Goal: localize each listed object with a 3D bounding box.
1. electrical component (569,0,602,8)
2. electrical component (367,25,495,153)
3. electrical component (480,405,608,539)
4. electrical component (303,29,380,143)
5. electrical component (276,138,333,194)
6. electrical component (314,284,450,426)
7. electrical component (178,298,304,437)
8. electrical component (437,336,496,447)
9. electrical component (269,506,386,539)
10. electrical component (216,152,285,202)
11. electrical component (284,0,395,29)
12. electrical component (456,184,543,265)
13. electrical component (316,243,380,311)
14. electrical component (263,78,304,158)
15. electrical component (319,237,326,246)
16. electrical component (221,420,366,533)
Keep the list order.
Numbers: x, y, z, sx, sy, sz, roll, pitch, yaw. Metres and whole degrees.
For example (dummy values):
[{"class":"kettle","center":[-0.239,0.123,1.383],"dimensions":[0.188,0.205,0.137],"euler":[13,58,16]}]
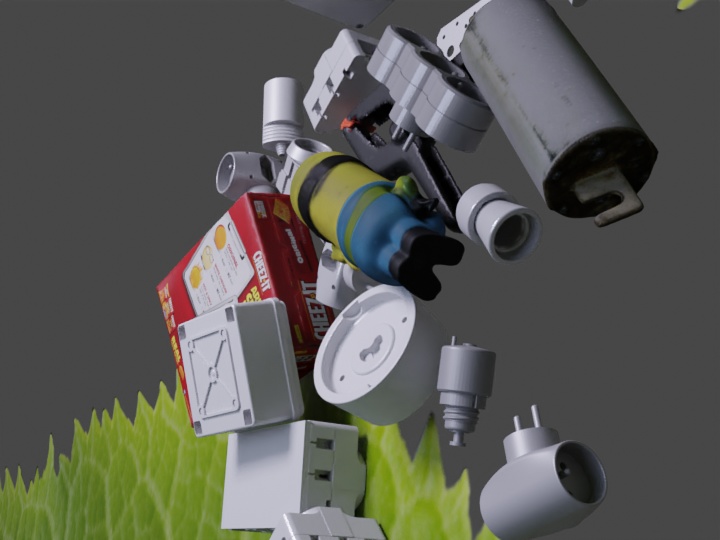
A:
[{"class":"electrical component","center":[0.159,-0.229,0.758],"dimensions":[0.066,0.048,0.055],"euler":[-54,45,35]},{"class":"electrical component","center":[0.047,-0.128,0.839],"dimensions":[0.073,0.052,0.138],"euler":[-61,40,24]},{"class":"electrical component","center":[0.116,0.128,0.701],"dimensions":[0.077,0.044,0.079],"euler":[-43,45,45]},{"class":"electrical component","center":[-0.011,-0.176,1.020],"dimensions":[0.089,0.050,0.055],"euler":[-58,36,31]},{"class":"electrical component","center":[-0.054,-0.098,1.071],"dimensions":[0.066,0.048,0.055],"euler":[54,132,53]},{"class":"electrical component","center":[0.023,0.072,0.854],"dimensions":[0.108,0.060,0.108],"euler":[-34,35,28]},{"class":"electrical component","center":[-0.108,0.089,0.960],"dimensions":[0.109,0.056,0.108],"euler":[-20,78,51]},{"class":"electrical component","center":[0.076,0.089,0.786],"dimensions":[0.040,0.040,0.078],"euler":[-5,75,59]},{"class":"electrical component","center":[-0.025,0.227,0.858],"dimensions":[0.050,0.089,0.055],"euler":[-64,33,23]},{"class":"electrical component","center":[-0.103,-0.079,1.115],"dimensions":[0.043,0.077,0.079],"euler":[-48,41,40]},{"class":"electrical component","center":[-0.023,-0.284,1.019],"dimensions":[0.078,0.113,0.057],"euler":[-32,50,51]},{"class":"electrical component","center":[0.101,-0.035,0.786],"dimensions":[0.055,0.045,0.045],"euler":[47,120,55]},{"class":"electrical component","center":[0.000,0.000,0.945],"dimensions":[0.079,0.043,0.077],"euler":[30,105,58]},{"class":"electrical component","center":[-0.081,-0.158,1.140],"dimensions":[0.043,0.043,0.081],"euler":[-29,55,53]},{"class":"electrical component","center":[-0.028,-0.054,1.013],"dimensions":[0.043,0.043,0.081],"euler":[-66,32,20]},{"class":"electrical component","center":[-0.061,0.188,0.961],"dimensions":[0.150,0.062,0.089],"euler":[-21,61,55]}]
